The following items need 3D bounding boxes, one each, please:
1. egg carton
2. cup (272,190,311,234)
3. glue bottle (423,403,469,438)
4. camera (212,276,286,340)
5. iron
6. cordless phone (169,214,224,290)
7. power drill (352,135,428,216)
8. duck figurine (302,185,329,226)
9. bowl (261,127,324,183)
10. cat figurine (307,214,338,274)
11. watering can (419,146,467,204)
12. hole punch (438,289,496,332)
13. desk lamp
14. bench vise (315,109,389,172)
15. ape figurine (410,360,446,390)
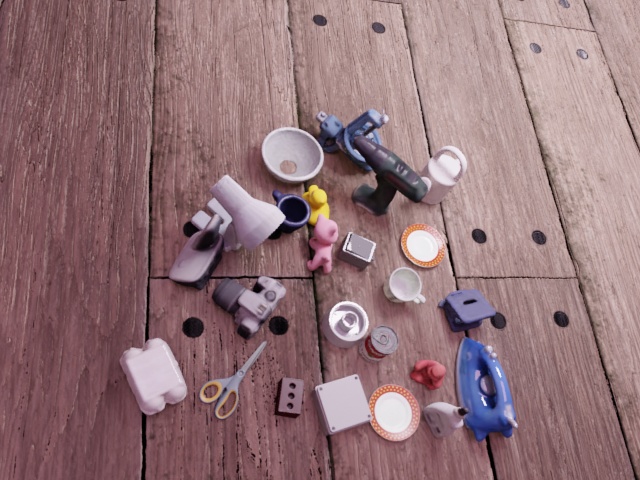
[{"bbox_3d":[-0.353,0.289,1.221,0.107,0.069,0.150,-24,74,-25],"label":"egg carton"},{"bbox_3d":[-0.086,-0.066,1.451,0.117,0.095,0.092,46,62,8],"label":"cup"},{"bbox_3d":[0.294,0.402,1.300,0.037,0.173,0.078,-16,71,-22],"label":"glue bottle"},{"bbox_3d":[-0.170,0.134,1.330,0.137,0.100,0.143,35,61,2],"label":"camera"},{"bbox_3d":[0.405,0.343,1.378,0.119,0.141,0.258,-2,66,-17],"label":"iron"},{"bbox_3d":[-0.275,0.023,1.303,0.094,0.185,0.148,24,61,-4],"label":"cordless phone"},{"bbox_3d":[0.159,-0.156,1.501,0.229,0.208,0.076,31,61,-1],"label":"power drill"},{"bbox_3d":[-0.007,-0.094,1.493,0.078,0.086,0.104,-15,71,-22],"label":"duck figurine"},{"bbox_3d":[-0.080,-0.214,1.534,0.168,0.074,0.167,7,64,-13],"label":"bowl"},{"bbox_3d":[0.013,0.005,1.434,0.067,0.117,0.128,7,64,-13],"label":"cat figurine"},{"bbox_3d":[0.333,-0.180,1.571,0.101,0.194,0.173,31,61,0],"label":"watering can"},{"bbox_3d":[0.379,0.175,1.478,0.109,0.091,0.101,-12,69,-21],"label":"hole punch"},{"bbox_3d":[-0.195,-0.051,1.345,0.203,0.213,0.118,39,61,4],"label":"desk lamp"},{"bbox_3d":[0.086,-0.286,1.533,0.207,0.219,0.121,16,62,-8],"label":"bench vise"},{"bbox_3d":[0.271,0.320,1.378,0.076,0.092,0.077,-17,71,-22],"label":"ape figurine"}]
